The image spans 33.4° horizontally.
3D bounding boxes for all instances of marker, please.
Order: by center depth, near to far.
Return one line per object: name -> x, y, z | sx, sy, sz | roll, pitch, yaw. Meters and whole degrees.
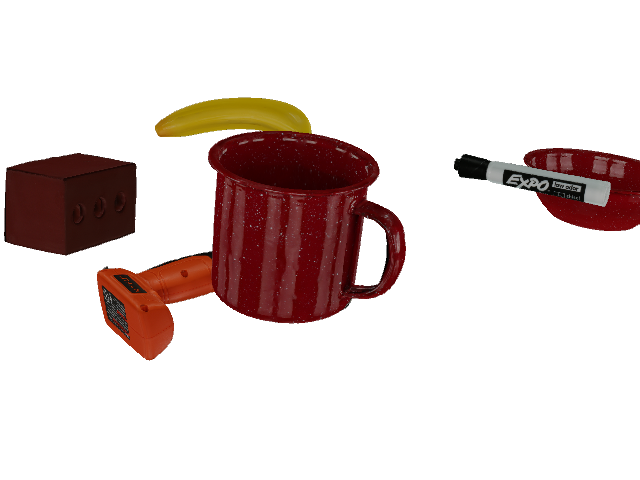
marker -> 0.161, -0.048, 0.821 | 0.121, 0.020, 0.020 | 14, 6, 24

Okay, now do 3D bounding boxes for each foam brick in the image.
foam brick -> -0.169, -0.027, 0.727 | 0.051, 0.053, 0.078 | 12, 18, 25

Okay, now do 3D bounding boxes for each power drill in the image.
power drill -> -0.088, 0.043, 0.944 | 0.187, 0.057, 0.185 | -18, 26, -30

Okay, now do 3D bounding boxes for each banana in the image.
banana -> -0.092, -0.138, 1.230 | 0.198, 0.037, 0.069 | 8, 42, 18

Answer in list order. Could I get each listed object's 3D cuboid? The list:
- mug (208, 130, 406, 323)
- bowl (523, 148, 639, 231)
mug -> -0.007, -0.004, 0.586 | 0.117, 0.081, 0.093 | 17, 27, 22
bowl -> 0.290, -0.050, 1.123 | 0.162, 0.055, 0.162 | 6, 20, -2
